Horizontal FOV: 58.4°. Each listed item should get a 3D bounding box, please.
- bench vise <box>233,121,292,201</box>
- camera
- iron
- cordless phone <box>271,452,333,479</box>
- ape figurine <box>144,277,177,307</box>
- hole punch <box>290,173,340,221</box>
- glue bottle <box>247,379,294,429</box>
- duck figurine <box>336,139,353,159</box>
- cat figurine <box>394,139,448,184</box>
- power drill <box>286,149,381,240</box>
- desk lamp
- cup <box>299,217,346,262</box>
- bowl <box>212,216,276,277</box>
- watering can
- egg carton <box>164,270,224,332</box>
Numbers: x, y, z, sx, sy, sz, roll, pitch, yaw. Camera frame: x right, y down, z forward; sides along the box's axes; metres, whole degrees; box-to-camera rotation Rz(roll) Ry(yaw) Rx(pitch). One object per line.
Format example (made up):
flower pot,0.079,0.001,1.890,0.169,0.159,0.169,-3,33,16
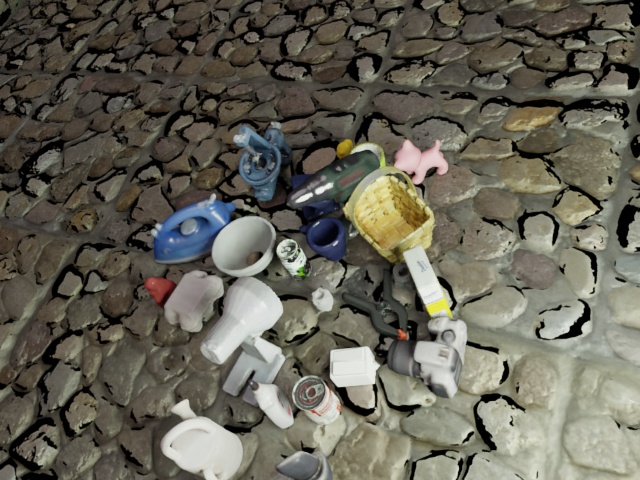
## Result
bench vise,-0.162,-0.238,1.484,0.121,0.220,0.207,-12,54,14
camera,0.204,0.214,1.103,0.136,0.101,0.143,6,60,25
iron,-0.339,-0.029,1.460,0.258,0.142,0.118,-25,52,4
cordless phone,-0.061,0.424,1.010,0.147,0.185,0.094,-34,52,-3
ape figurine,-0.399,0.120,1.413,0.076,0.092,0.077,-15,53,11
hole punch,-0.012,-0.121,1.426,0.101,0.091,0.108,-24,52,5
glue bottle,-0.102,0.307,1.114,0.037,0.173,0.078,-28,51,2
duck figurine,0.068,-0.208,1.458,0.077,0.086,0.104,0,57,22
cat figurine,0.233,-0.197,1.364,0.127,0.118,0.067,-24,52,5
power drill,0.048,-0.096,1.310,0.230,0.209,0.075,-39,52,-7
desk lamp,-0.151,0.206,1.178,0.117,0.214,0.203,15,64,30
cup,0.012,0.005,1.328,0.117,0.095,0.092,14,63,29
bowl,-0.175,0.028,1.399,0.167,0.075,0.167,-10,54,15
watering can,-0.238,0.389,1.099,0.172,0.194,0.101,26,70,33
egg carton,-0.301,0.145,1.372,0.107,0.070,0.150,15,64,29
